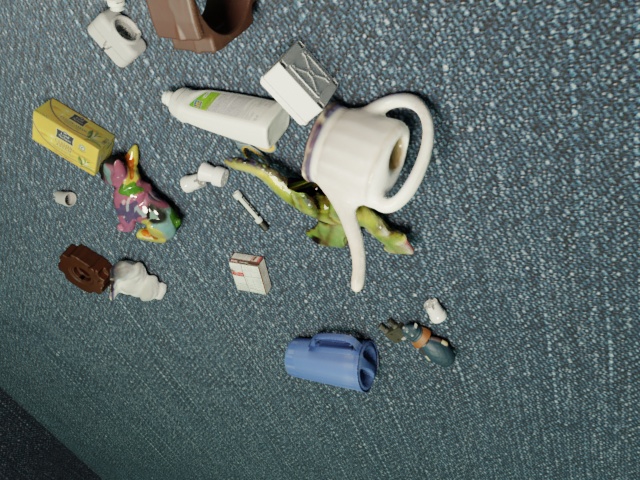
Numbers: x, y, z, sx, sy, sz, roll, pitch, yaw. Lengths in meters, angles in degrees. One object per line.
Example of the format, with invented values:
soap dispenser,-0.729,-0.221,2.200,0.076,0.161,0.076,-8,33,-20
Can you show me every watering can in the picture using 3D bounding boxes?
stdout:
watering can,0.060,-0.105,0.898,0.226,0.348,0.103,24,179,30

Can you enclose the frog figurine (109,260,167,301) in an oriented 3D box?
frog figurine,-0.535,0.120,1.518,0.160,0.125,0.134,-1,132,-24

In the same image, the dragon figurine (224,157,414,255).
dragon figurine,0.003,-0.055,1.086,0.411,0.125,0.237,16,143,13
